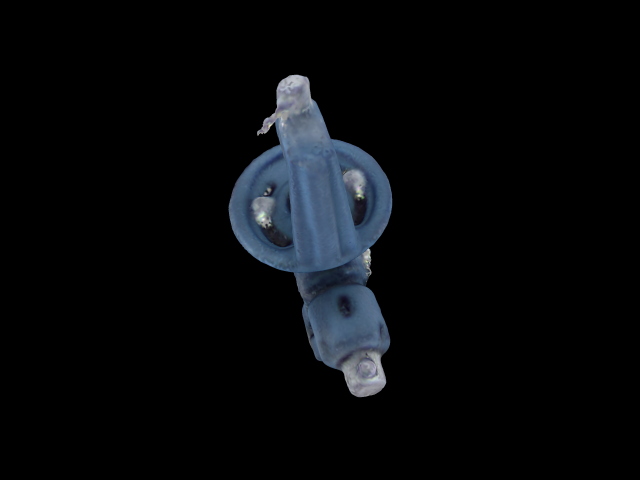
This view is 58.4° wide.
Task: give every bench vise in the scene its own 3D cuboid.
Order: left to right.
[{"bbox_3d":[0.014,-0.005,0.402,0.121,0.220,0.207,-34,76,-9],"label":"bench vise"}]
